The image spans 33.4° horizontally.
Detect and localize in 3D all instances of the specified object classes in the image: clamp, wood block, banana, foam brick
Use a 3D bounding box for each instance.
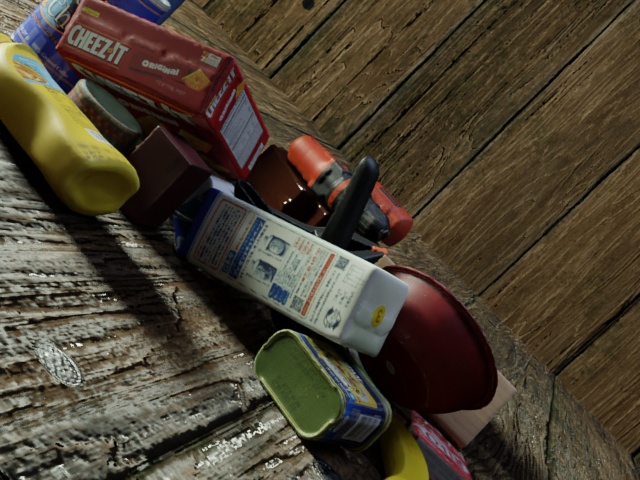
[{"bbox_3d":[-0.017,0.026,1.029,0.165,0.210,0.036,0,-2,35],"label":"clamp"},{"bbox_3d":[0.104,0.128,1.182,0.206,0.090,0.091,46,-17,4],"label":"wood block"},{"bbox_3d":[0.066,0.201,0.924,0.069,0.037,0.198,45,9,-9],"label":"banana"},{"bbox_3d":[-0.148,-0.056,0.976,0.053,0.078,0.051,49,8,15],"label":"foam brick"},{"bbox_3d":[-0.008,0.002,1.254,0.171,0.039,0.120,9,37,-22],"label":"clamp"}]

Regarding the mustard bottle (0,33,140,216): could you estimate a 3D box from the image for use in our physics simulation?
[{"bbox_3d":[-0.231,-0.106,0.874,0.192,0.058,0.096,48,8,18],"label":"mustard bottle"}]

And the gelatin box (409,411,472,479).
[{"bbox_3d":[0.116,0.220,1.094,0.089,0.030,0.073,43,9,-12],"label":"gelatin box"}]

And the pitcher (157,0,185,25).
[{"bbox_3d":[-0.231,-0.348,1.393,0.144,0.243,0.149,41,16,-38],"label":"pitcher"}]

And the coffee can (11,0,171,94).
[{"bbox_3d":[-0.244,-0.234,1.138,0.103,0.140,0.103,44,9,-9],"label":"coffee can"}]

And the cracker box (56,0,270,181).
[{"bbox_3d":[-0.152,-0.144,1.079,0.164,0.072,0.213,24,-10,12],"label":"cracker box"}]

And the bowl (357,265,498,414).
[{"bbox_3d":[0.085,0.105,0.987,0.162,0.055,0.162,36,-35,30],"label":"bowl"}]

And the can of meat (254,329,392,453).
[{"bbox_3d":[0.001,0.126,0.900,0.102,0.057,0.083,50,12,31],"label":"can of meat"}]

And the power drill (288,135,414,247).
[{"bbox_3d":[0.055,-0.049,1.399,0.185,0.057,0.187,50,10,28],"label":"power drill"}]

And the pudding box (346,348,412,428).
[{"bbox_3d":[0.045,0.148,1.072,0.090,0.039,0.113,43,6,-11],"label":"pudding box"}]
